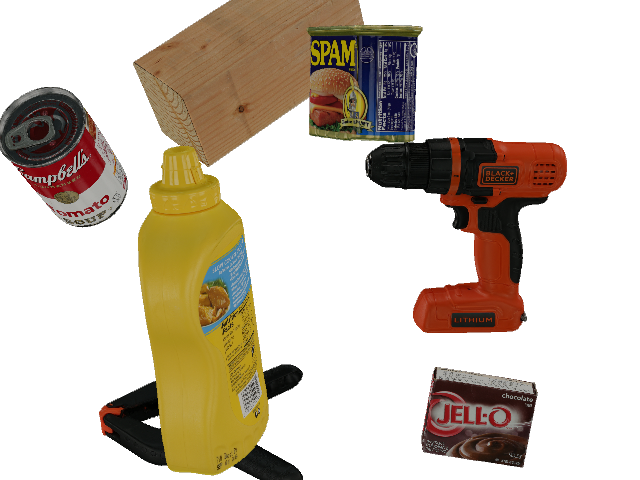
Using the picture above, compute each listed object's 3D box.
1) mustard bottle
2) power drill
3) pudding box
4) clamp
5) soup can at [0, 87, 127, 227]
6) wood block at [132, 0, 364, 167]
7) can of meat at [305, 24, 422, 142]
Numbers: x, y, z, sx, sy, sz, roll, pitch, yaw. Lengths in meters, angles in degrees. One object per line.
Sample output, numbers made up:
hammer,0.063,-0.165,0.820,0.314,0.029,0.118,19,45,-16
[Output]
mustard bottle,-0.072,0.037,0.645,0.058,0.192,0.096,2,21,19
power drill,0.130,-0.006,0.997,0.184,0.188,0.057,1,25,-3
pudding box,0.171,0.191,1.155,0.113,0.090,0.039,7,21,3
clamp,-0.091,0.142,0.880,0.171,0.039,0.120,10,37,2
soup can,-0.196,-0.062,0.820,0.068,0.068,0.102,0,-26,10
wood block,-0.062,-0.176,1.035,0.206,0.091,0.090,-37,48,-18
can of meat,0.031,-0.119,0.806,0.057,0.084,0.102,-4,11,-28
